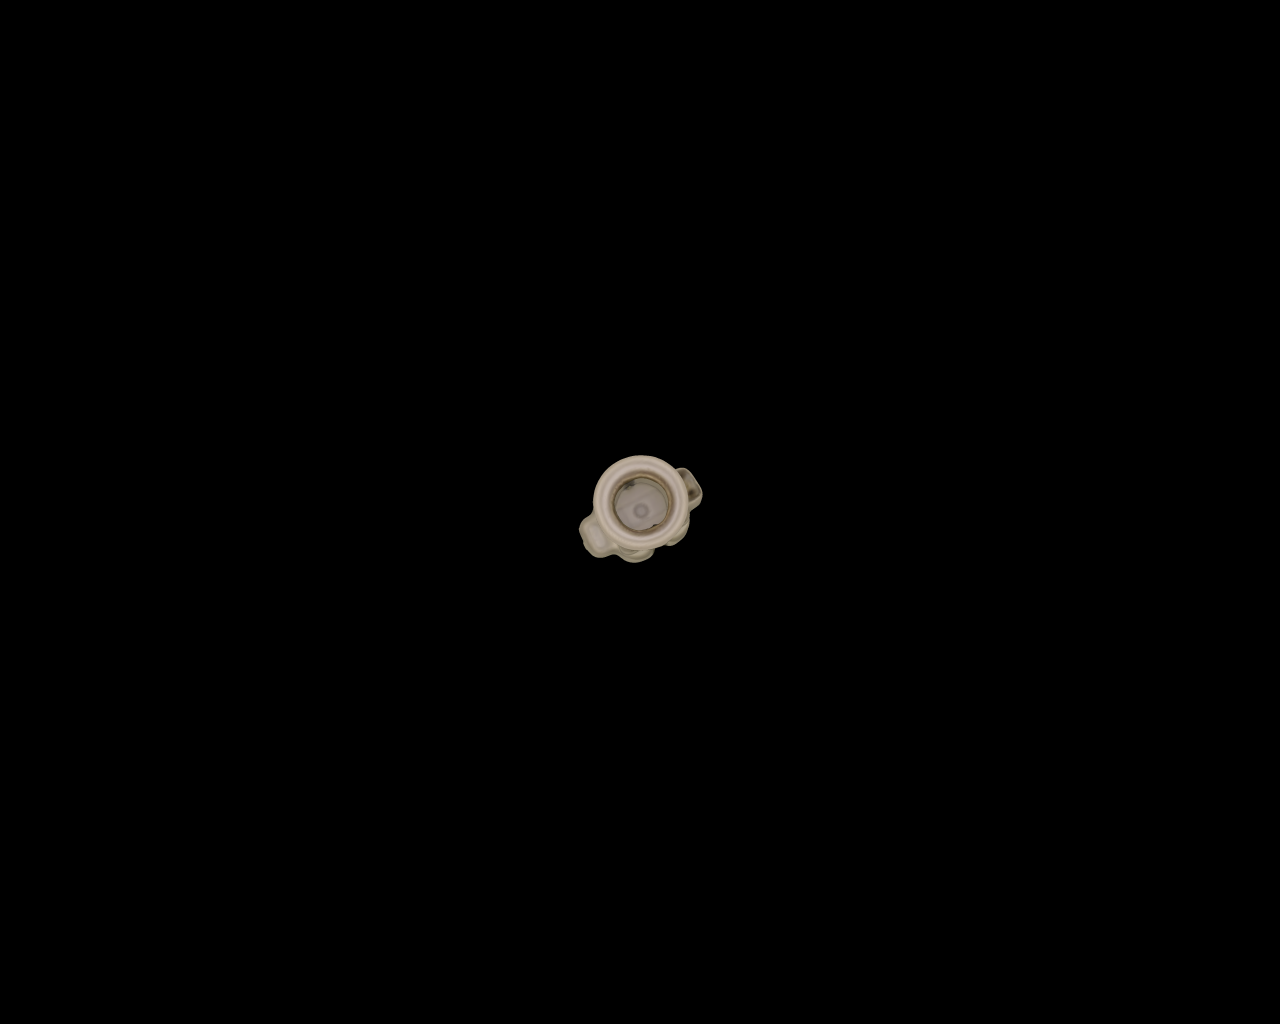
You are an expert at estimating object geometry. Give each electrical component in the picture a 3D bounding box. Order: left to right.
[{"bbox_3d":[0.001,-0.003,0.650,0.078,0.058,0.057,-28,-7,-4],"label":"electrical component"}]
